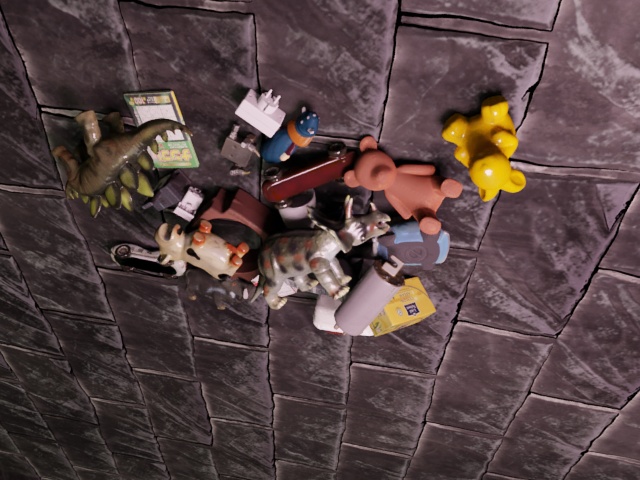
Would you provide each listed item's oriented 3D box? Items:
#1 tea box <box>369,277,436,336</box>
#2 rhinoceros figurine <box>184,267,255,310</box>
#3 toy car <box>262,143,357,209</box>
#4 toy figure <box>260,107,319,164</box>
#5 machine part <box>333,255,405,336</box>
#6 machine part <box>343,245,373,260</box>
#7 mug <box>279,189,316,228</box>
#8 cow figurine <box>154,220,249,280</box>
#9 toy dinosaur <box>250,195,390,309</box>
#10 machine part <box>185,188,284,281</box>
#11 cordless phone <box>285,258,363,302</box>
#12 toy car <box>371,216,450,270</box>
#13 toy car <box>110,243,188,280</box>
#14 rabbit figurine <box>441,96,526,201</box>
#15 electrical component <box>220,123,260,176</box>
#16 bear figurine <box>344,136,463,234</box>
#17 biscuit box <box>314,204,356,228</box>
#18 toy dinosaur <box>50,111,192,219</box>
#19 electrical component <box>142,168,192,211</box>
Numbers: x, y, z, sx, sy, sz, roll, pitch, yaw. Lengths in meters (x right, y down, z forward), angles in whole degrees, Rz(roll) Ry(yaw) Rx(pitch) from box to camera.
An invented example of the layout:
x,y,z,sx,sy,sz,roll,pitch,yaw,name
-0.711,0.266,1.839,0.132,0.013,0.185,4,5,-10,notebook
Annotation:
x,y,z,sx,sy,sz,roll,pitch,yaw,name
0.177,0.150,1.232,0.068,0.169,0.098,-42,67,39,tea box
-0.256,0.116,1.392,0.190,0.073,0.112,14,128,1,rhinoceros figurine
-0.021,-0.131,1.080,0.202,0.053,0.089,-23,128,-4,toy car
-0.054,-0.202,1.047,0.154,0.058,0.064,-27,97,36,toy figure
0.102,0.123,1.129,0.079,0.079,0.243,28,124,-12,machine part
0.122,0.033,1.238,0.139,0.039,0.084,2,141,10,machine part
-0.057,-0.064,1.168,0.110,0.081,0.107,22,144,28,mug
-0.271,0.023,1.182,0.195,0.085,0.127,29,126,-14,cow figurine
-0.050,0.033,1.125,0.405,0.131,0.192,-17,101,34,toy dinosaur
-0.195,-0.011,1.244,0.201,0.087,0.201,37,130,-18,machine part
0.005,0.088,1.244,0.184,0.089,0.146,10,155,7,cordless phone
0.188,-0.003,1.140,0.162,0.103,0.109,-2,131,4,toy car
-0.442,0.053,1.387,0.202,0.056,0.073,10,141,7,toy car
0.290,-0.141,0.940,0.122,0.173,0.162,-17,122,22,rabbit figurine
-0.165,-0.180,1.105,0.078,0.045,0.102,28,133,-14,electrical component
0.153,-0.111,1.039,0.196,0.132,0.120,26,104,-15,bear figurine
-0.003,-0.004,1.217,0.203,0.063,0.059,-32,118,35,biscuit box
-0.416,-0.161,1.090,0.471,0.105,0.198,-27,90,41,toy dinosaur
-0.339,-0.099,1.174,0.075,0.119,0.047,-22,124,27,electrical component
